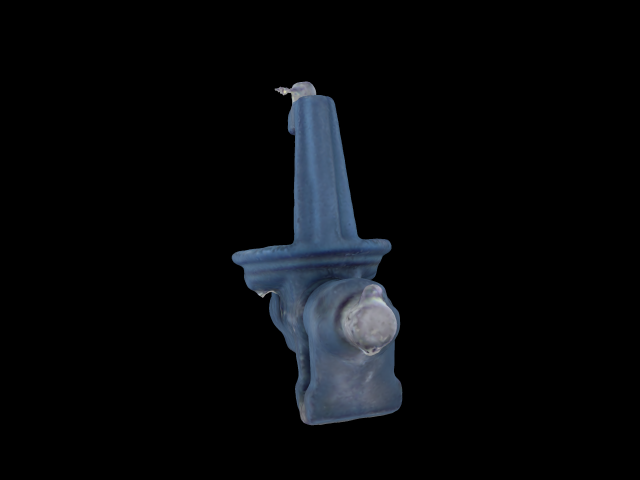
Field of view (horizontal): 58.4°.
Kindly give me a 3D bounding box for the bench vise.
[{"bbox_3d":[0.014,0.000,0.406,0.122,0.220,0.206,-9,16,-32],"label":"bench vise"}]
